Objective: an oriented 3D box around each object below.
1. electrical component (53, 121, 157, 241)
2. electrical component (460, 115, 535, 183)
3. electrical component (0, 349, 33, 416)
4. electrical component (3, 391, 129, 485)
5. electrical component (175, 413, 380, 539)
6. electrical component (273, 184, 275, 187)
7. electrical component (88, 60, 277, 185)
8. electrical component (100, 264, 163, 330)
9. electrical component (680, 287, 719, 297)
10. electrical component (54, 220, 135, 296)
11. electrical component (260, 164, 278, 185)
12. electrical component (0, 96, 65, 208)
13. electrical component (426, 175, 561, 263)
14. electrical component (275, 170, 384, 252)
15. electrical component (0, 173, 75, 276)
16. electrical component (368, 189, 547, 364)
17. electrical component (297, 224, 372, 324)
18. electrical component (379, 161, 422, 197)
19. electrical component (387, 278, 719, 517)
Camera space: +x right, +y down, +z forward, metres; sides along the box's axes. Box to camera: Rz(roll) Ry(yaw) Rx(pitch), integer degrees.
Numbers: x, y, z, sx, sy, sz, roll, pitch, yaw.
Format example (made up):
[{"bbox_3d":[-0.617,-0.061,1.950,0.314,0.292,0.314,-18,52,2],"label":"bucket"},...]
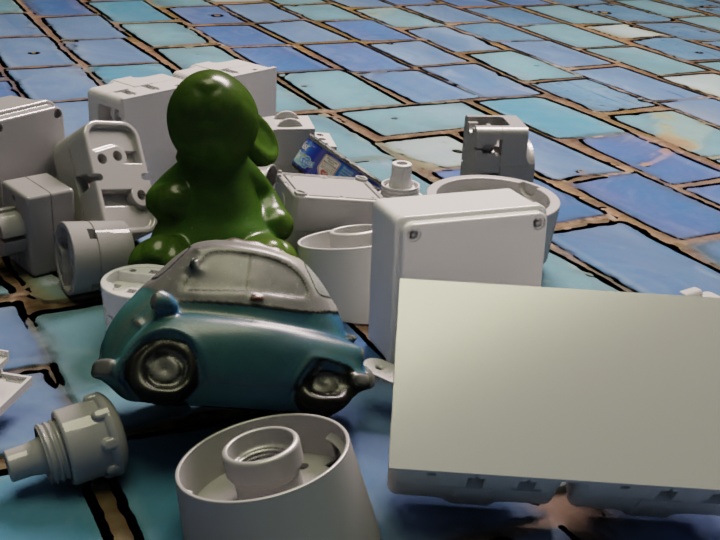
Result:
[{"bbox_3d":[-0.209,-0.066,0.869,0.059,0.095,0.054,-21,-10,41],"label":"electrical component"},{"bbox_3d":[0.125,-0.093,0.983,0.056,0.089,0.050,-1,24,-8],"label":"electrical component"},{"bbox_3d":[-0.249,0.073,0.597,0.079,0.063,0.121,7,24,10],"label":"electrical component"},{"bbox_3d":[-0.159,0.096,0.580,0.062,0.048,0.048,-16,30,-24],"label":"electrical component"},{"bbox_3d":[-0.043,0.117,0.549,0.099,0.064,0.099,-10,18,3],"label":"electrical component"},{"bbox_3d":[-0.060,-0.066,0.964,0.040,0.040,0.078,1,23,-4],"label":"electrical component"},{"bbox_3d":[-0.167,-0.132,1.022,0.060,0.105,0.186,21,30,35],"label":"electrical component"},{"bbox_3d":[-0.147,0.028,0.730,0.055,0.047,0.055,2,24,-1],"label":"electrical component"},{"bbox_3d":[0.193,0.057,0.683,0.121,0.063,0.079,-13,28,-32],"label":"electrical component"},{"bbox_3d":[-0.198,-0.011,0.806,0.047,0.055,0.055,-7,25,-30],"label":"electrical component"},{"bbox_3d":[-0.122,-0.072,0.966,0.077,0.044,0.079,8,24,13],"label":"electrical component"},{"bbox_3d":[-0.285,-0.080,0.881,0.057,0.113,0.078,15,26,32],"label":"electrical component"},{"bbox_3d":[0.106,-0.032,0.879,0.108,0.060,0.108,2,24,-1],"label":"electrical component"},{"bbox_3d":[-0.022,-0.042,0.897,0.096,0.061,0.061,2,22,-21],"label":"electrical component"},{"bbox_3d":[-0.265,-0.032,0.831,0.077,0.065,0.047,-16,30,-37],"label":"electrical component"},{"bbox_3d":[0.065,0.005,0.731,0.109,0.108,0.056,-6,22,-19],"label":"electrical component"},{"bbox_3d":[0.000,0.000,0.821,0.099,0.064,0.099,-5,12,1],"label":"electrical component"},{"bbox_3d":[0.035,-0.064,0.942,0.048,0.062,0.048,3,23,-1],"label":"electrical component"},{"bbox_3d":[0.111,0.070,0.581,0.186,0.060,0.105,4,63,2],"label":"electrical component"}]
